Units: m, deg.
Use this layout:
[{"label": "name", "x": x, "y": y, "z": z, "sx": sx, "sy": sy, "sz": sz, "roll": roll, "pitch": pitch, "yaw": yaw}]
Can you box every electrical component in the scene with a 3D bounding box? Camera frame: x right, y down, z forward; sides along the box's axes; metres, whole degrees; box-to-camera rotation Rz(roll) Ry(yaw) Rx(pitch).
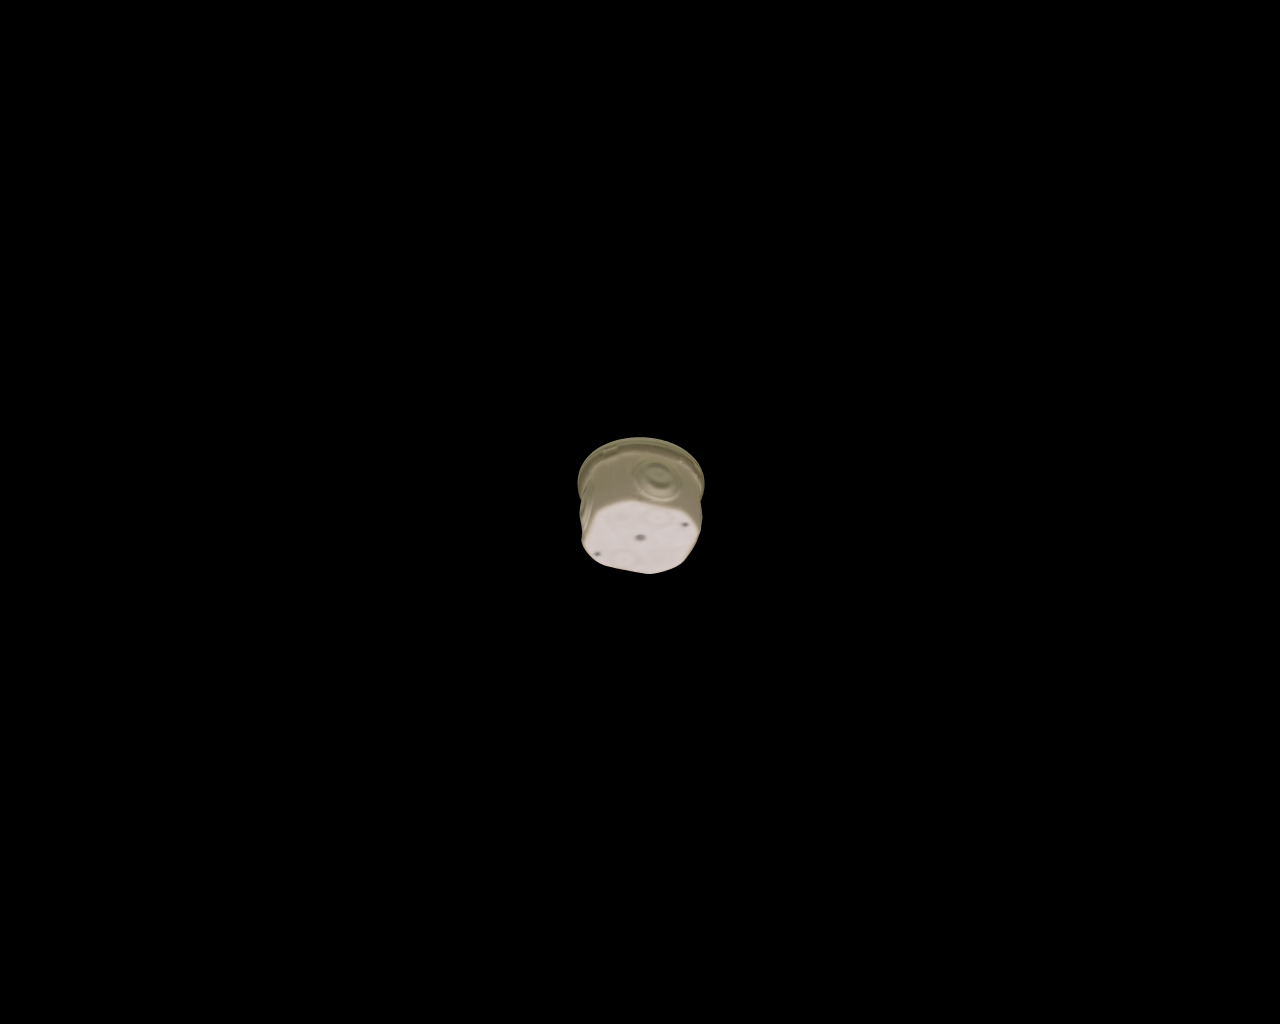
[{"label": "electrical component", "x": 0.001, "y": -0.003, "z": 0.650, "sx": 0.080, "sy": 0.051, "sz": 0.080, "roll": 0, "pitch": -42, "yaw": 0}]
